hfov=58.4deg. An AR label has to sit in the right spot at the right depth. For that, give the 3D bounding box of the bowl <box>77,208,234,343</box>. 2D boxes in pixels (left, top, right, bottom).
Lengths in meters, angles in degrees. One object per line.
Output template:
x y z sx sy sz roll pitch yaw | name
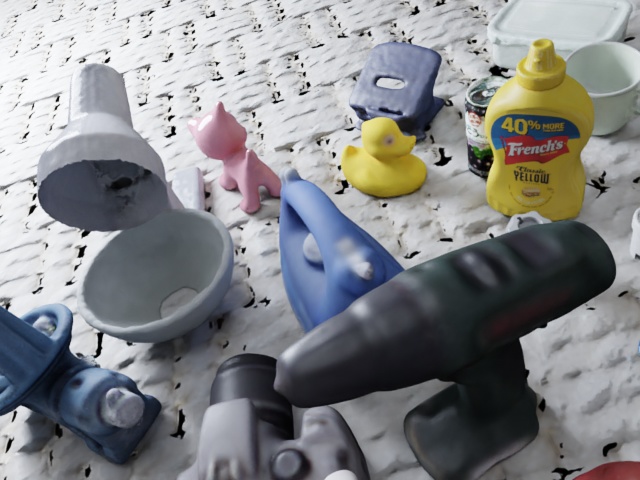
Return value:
-0.161 0.048 0.607 0.167 0.075 0.167 -9 46 10 | bowl

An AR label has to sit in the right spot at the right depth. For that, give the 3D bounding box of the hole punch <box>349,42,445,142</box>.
0.099 -0.191 0.737 0.108 0.091 0.101 19 56 31 | hole punch

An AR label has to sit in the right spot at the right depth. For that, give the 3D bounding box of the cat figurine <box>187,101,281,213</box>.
-0.108 -0.113 0.710 0.067 0.118 0.127 -36 48 -16 | cat figurine

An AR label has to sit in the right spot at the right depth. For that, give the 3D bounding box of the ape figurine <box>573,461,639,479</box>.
0.197 0.173 0.366 0.075 0.092 0.078 28 61 36 | ape figurine

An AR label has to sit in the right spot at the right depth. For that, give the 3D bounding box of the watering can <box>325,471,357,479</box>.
0.030 0.201 0.320 0.173 0.194 0.100 -38 48 -18 | watering can

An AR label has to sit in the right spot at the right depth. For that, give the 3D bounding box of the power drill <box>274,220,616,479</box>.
0.095 0.088 0.396 0.230 0.209 0.075 -30 46 -11 | power drill

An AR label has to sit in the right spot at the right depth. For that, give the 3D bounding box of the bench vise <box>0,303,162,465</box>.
-0.240 0.092 0.489 0.207 0.220 0.121 -3 48 15 | bench vise

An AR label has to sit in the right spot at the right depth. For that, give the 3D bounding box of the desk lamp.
-0.215 -0.074 0.641 0.118 0.214 0.203 -17 45 2 | desk lamp

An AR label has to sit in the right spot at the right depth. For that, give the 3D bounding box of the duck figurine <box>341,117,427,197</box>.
0.070 -0.104 0.669 0.104 0.086 0.077 12 53 27 | duck figurine

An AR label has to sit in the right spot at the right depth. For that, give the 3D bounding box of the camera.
-0.042 0.153 0.453 0.143 0.101 0.136 -13 46 6 | camera

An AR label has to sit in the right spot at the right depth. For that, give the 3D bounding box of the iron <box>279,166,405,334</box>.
0.005 0.002 0.551 0.119 0.142 0.257 -28 46 -9 | iron
